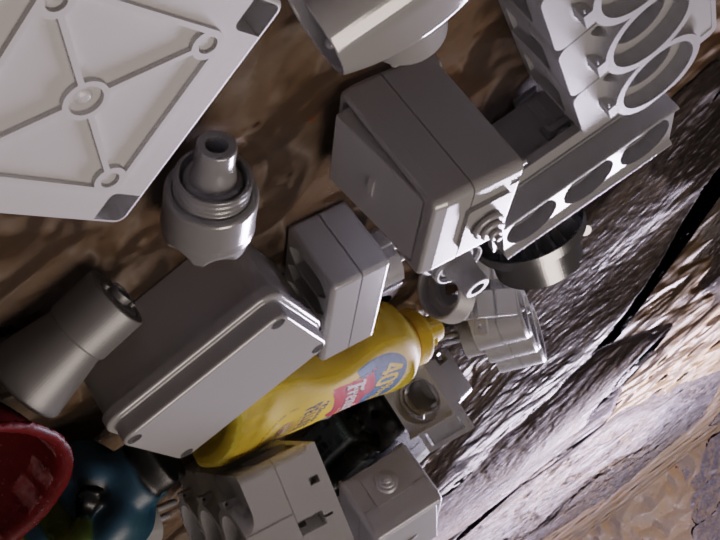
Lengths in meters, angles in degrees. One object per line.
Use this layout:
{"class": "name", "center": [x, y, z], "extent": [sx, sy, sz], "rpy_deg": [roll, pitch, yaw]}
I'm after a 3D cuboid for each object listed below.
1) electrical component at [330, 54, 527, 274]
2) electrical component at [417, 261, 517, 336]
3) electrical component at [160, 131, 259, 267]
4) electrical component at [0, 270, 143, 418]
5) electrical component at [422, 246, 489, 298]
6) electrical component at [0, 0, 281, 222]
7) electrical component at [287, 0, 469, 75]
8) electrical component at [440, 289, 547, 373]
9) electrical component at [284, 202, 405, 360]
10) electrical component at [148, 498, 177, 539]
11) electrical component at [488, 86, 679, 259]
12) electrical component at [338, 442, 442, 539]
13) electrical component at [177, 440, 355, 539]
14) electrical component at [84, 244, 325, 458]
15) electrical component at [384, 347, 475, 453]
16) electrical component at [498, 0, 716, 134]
{"class": "electrical component", "center": [0.032, -0.045, 0.522], "extent": [0.061, 0.096, 0.061], "rpy_deg": [-27, 155, -20]}
{"class": "electrical component", "center": [0.073, 0.012, 0.736], "extent": [0.055, 0.066, 0.048], "rpy_deg": [-2, 174, -40]}
{"class": "electrical component", "center": [-0.066, -0.034, 0.476], "extent": [0.043, 0.043, 0.062], "rpy_deg": [-24, 152, -27]}
{"class": "electrical component", "center": [-0.135, 0.032, 0.506], "extent": [0.065, 0.044, 0.044], "rpy_deg": [-43, 156, 1]}
{"class": "electrical component", "center": [0.053, -0.011, 0.655], "extent": [0.048, 0.062, 0.048], "rpy_deg": [-30, 155, -15]}
{"class": "electrical component", "center": [-0.100, -0.073, 0.344], "extent": [0.108, 0.056, 0.109], "rpy_deg": [-48, 154, 24]}
{"class": "electrical component", "center": [0.016, -0.111, 0.446], "extent": [0.077, 0.043, 0.079], "rpy_deg": [-35, 156, -3]}
{"class": "electrical component", "center": [0.097, 0.047, 0.837], "extent": [0.074, 0.052, 0.138], "rpy_deg": [-15, 160, 13]}
{"class": "electrical component", "center": [0.000, 0.000, 0.622], "extent": [0.076, 0.047, 0.083], "rpy_deg": [-26, 154, -22]}
{"class": "electrical component", "center": [-0.160, 0.174, 0.724], "extent": [0.079, 0.044, 0.077], "rpy_deg": [-17, 149, -38]}
{"class": "electrical component", "center": [0.116, -0.071, 0.630], "extent": [0.121, 0.063, 0.078], "rpy_deg": [-35, 156, -5]}
{"class": "electrical component", "center": [0.025, 0.183, 0.830], "extent": [0.062, 0.061, 0.096], "rpy_deg": [-29, 155, -16]}
{"class": "electrical component", "center": [-0.067, 0.165, 0.706], "extent": [0.062, 0.089, 0.150], "rpy_deg": [-23, -178, -25]}
{"class": "electrical component", "center": [-0.084, 0.043, 0.575], "extent": [0.113, 0.057, 0.078], "rpy_deg": [-39, 156, 4]}
{"class": "electrical component", "center": [0.052, 0.092, 0.822], "extent": [0.042, 0.081, 0.064], "rpy_deg": [-34, 177, 24]}
{"class": "electrical component", "center": [0.121, -0.136, 0.522], "extent": [0.089, 0.061, 0.150], "rpy_deg": [-39, 156, 5]}
